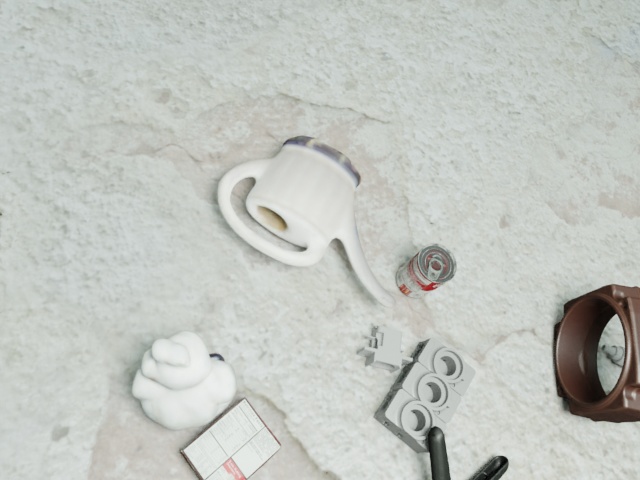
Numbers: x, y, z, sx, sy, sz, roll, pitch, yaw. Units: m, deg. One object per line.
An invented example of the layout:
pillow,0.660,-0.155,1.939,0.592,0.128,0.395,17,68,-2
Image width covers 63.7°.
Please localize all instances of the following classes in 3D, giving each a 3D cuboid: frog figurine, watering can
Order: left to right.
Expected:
frog figurine,-0.178,0.189,0.689,0.137,0.157,0.125,12,67,-10
watering can,0.003,-0.044,0.868,0.348,0.102,0.228,29,63,0
